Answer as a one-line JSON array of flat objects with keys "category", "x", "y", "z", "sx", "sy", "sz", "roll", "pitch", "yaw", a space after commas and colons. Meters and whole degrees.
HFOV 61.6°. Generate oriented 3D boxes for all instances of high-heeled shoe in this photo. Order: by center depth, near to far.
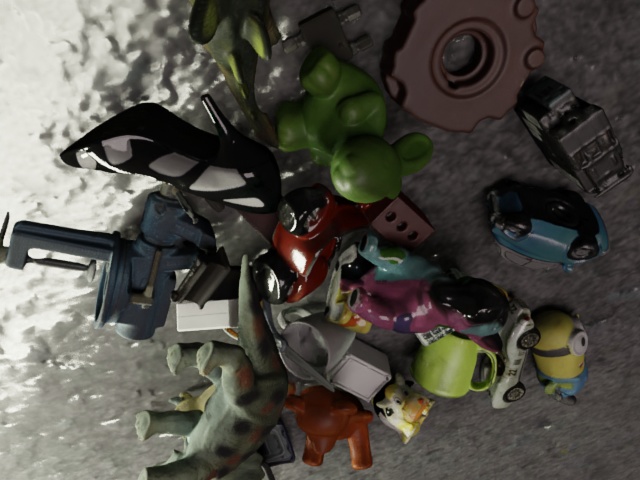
[{"category": "high-heeled shoe", "x": -0.163, "y": -0.075, "z": 0.594, "sx": 0.249, "sy": 0.086, "sz": 0.145, "roll": -8, "pitch": 126, "yaw": 28}]

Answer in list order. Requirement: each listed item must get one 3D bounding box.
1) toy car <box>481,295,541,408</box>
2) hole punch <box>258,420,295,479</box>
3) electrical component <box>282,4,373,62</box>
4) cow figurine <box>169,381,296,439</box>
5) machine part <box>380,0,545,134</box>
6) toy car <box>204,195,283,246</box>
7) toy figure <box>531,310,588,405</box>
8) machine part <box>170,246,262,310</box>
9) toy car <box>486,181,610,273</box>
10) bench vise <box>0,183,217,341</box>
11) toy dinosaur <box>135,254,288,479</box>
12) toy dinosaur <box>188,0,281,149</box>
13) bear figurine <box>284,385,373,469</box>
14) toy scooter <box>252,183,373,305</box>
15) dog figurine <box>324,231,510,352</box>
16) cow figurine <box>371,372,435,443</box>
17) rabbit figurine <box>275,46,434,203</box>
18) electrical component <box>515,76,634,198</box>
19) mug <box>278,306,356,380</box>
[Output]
[{"category": "toy car", "x": 0.297, "y": 0.180, "z": 0.852, "sx": 0.056, "sy": 0.074, "sz": 0.201, "roll": -4, "pitch": 122, "yaw": -6}, {"category": "hole punch", "x": -0.108, "y": 0.359, "z": 0.900, "sx": 0.116, "sy": 0.092, "sz": 0.142, "roll": 5, "pitch": 129, "yaw": 25}, {"category": "electrical component", "x": 0.008, "y": -0.217, "z": 0.591, "sx": 0.094, "sy": 0.021, "sz": 0.063, "roll": -24, "pitch": 123, "yaw": 5}, {"category": "cow figurine", "x": -0.144, "y": 0.247, "z": 0.817, "sx": 0.127, "sy": 0.086, "sz": 0.195, "roll": 29, "pitch": 115, "yaw": -30}, {"category": "machine part", "x": 0.159, "y": -0.207, "z": 0.603, "sx": 0.179, "sy": 0.056, "sz": 0.179, "roll": -4, "pitch": 122, "yaw": -6}, {"category": "toy car", "x": -0.061, "y": -0.031, "z": 0.674, "sx": 0.089, "sy": 0.053, "sz": 0.202, "roll": -37, "pitch": 128, "yaw": 7}, {"category": "toy figure", "x": 0.386, "y": 0.193, "z": 0.872, "sx": 0.089, "sy": 0.082, "sz": 0.179, "roll": -11, "pitch": 127, "yaw": 8}, {"category": "machine part", "x": -0.113, "y": 0.048, "z": 0.666, "sx": 0.139, "sy": 0.039, "sz": 0.084, "roll": 9, "pitch": 120, "yaw": -54}, {"category": "toy car", "x": 0.292, "y": -0.008, "z": 0.723, "sx": 0.162, "sy": 0.109, "sz": 0.102, "roll": 11, "pitch": 136, "yaw": -6}, {"category": "bench vise", "x": -0.252, "y": 0.015, "z": 0.634, "sx": 0.240, "sy": 0.129, "sz": 0.223, "roll": 11, "pitch": 122, "yaw": -25}, {"category": "toy dinosaur", "x": -0.113, "y": 0.216, "z": 0.693, "sx": 0.192, "sy": 0.131, "sz": 0.404, "roll": 19, "pitch": 111, "yaw": -39}, {"category": "toy dinosaur", "x": -0.080, "y": -0.282, "z": 0.434, "sx": 0.105, "sy": 0.199, "sz": 0.470, "roll": -13, "pitch": 124, "yaw": -5}, {"category": "bear figurine", "x": 0.015, "y": 0.282, "z": 0.799, "sx": 0.120, "sy": 0.132, "sz": 0.195, "roll": -1, "pitch": 167, "yaw": 10}, {"category": "toy scooter", "x": -0.001, "y": -0.002, "z": 0.632, "sx": 0.135, "sy": 0.075, "sz": 0.183, "roll": -23, "pitch": 150, "yaw": -37}, {"category": "dog figurine", "x": 0.133, "y": 0.081, "z": 0.698, "sx": 0.219, "sy": 0.108, "sz": 0.191, "roll": 18, "pitch": 159, "yaw": -10}, {"category": "cow figurine", "x": 0.123, "y": 0.252, "z": 0.837, "sx": 0.068, "sy": 0.098, "sz": 0.167, "roll": -46, "pitch": 157, "yaw": -20}, {"category": "rabbit figurine", "x": 0.038, "y": -0.095, "z": 0.578, "sx": 0.159, "sy": 0.170, "sz": 0.121, "roll": 20, "pitch": 127, "yaw": -33}, {"category": "electrical component", "x": 0.295, "y": -0.128, "z": 0.639, "sx": 0.058, "sy": 0.115, "sz": 0.134, "roll": -39, "pitch": 121, "yaw": 12}, {"category": "mug", "x": -0.005, "y": 0.136, "z": 0.767, "sx": 0.107, "sy": 0.110, "sz": 0.080, "roll": -10, "pitch": 131, "yaw": -57}]
